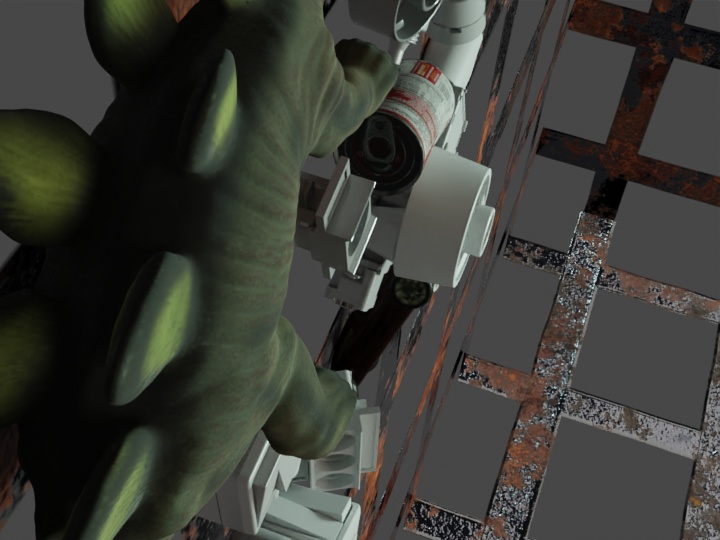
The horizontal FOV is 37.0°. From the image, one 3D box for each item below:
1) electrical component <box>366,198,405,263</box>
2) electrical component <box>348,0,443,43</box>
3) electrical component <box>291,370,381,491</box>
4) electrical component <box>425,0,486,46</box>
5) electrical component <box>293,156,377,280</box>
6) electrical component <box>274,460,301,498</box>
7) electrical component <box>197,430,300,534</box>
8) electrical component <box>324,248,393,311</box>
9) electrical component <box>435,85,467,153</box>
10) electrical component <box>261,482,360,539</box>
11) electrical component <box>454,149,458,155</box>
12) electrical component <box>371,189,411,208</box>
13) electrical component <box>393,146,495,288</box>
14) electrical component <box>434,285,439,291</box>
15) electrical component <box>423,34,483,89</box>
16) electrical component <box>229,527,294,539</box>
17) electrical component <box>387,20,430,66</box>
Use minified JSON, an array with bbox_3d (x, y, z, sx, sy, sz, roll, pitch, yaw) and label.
[{"bbox_3d":[0.009,-0.035,0.856,0.045,0.055,0.045,18,90,-80],"label":"electrical component"},{"bbox_3d":[0.026,-0.203,0.707,0.099,0.064,0.099,-54,165,-21],"label":"electrical component"},{"bbox_3d":[-0.026,0.140,0.928,0.121,0.079,0.063,92,-10,-57],"label":"electrical component"},{"bbox_3d":[0.081,-0.228,0.920,0.047,0.055,0.055,85,25,-57],"label":"electrical component"},{"bbox_3d":[-0.027,-0.033,0.644,0.081,0.064,0.042,88,21,-64],"label":"electrical component"},{"bbox_3d":[-0.065,0.154,0.844,0.035,0.035,0.061,-56,163,-57],"label":"electrical component"},{"bbox_3d":[-0.074,0.108,0.641,0.096,0.061,0.061,93,18,-55],"label":"electrical component"},{"bbox_3d":[0.000,0.000,0.909,0.081,0.042,0.063,-18,127,-77],"label":"electrical component"},{"bbox_3d":[0.055,-0.126,0.933,0.096,0.061,0.061,67,42,-75],"label":"electrical component"},{"bbox_3d":[-0.042,0.223,0.910,0.061,0.096,0.061,-54,156,-59],"label":"electrical component"},{"bbox_3d":[0.071,-0.094,1.131,0.081,0.042,0.063,96,19,-48],"label":"electrical component"},{"bbox_3d":[0.023,-0.057,0.896,0.045,0.055,0.045,18,90,-80],"label":"electrical component"},{"bbox_3d":[0.072,-0.038,0.852,0.108,0.060,0.108,17,90,-80],"label":"electrical component"},{"bbox_3d":[0.040,0.001,1.043,0.040,0.078,0.040,-46,150,-38],"label":"electrical component"},{"bbox_3d":[0.085,-0.189,1.036,0.079,0.043,0.077,90,20,-59],"label":"electrical component"},{"bbox_3d":[-0.086,0.250,0.839,0.059,0.054,0.095,73,35,-73],"label":"electrical component"},{"bbox_3d":[0.033,-0.183,0.798,0.035,0.035,0.061,-33,142,-75],"label":"electrical component"}]
